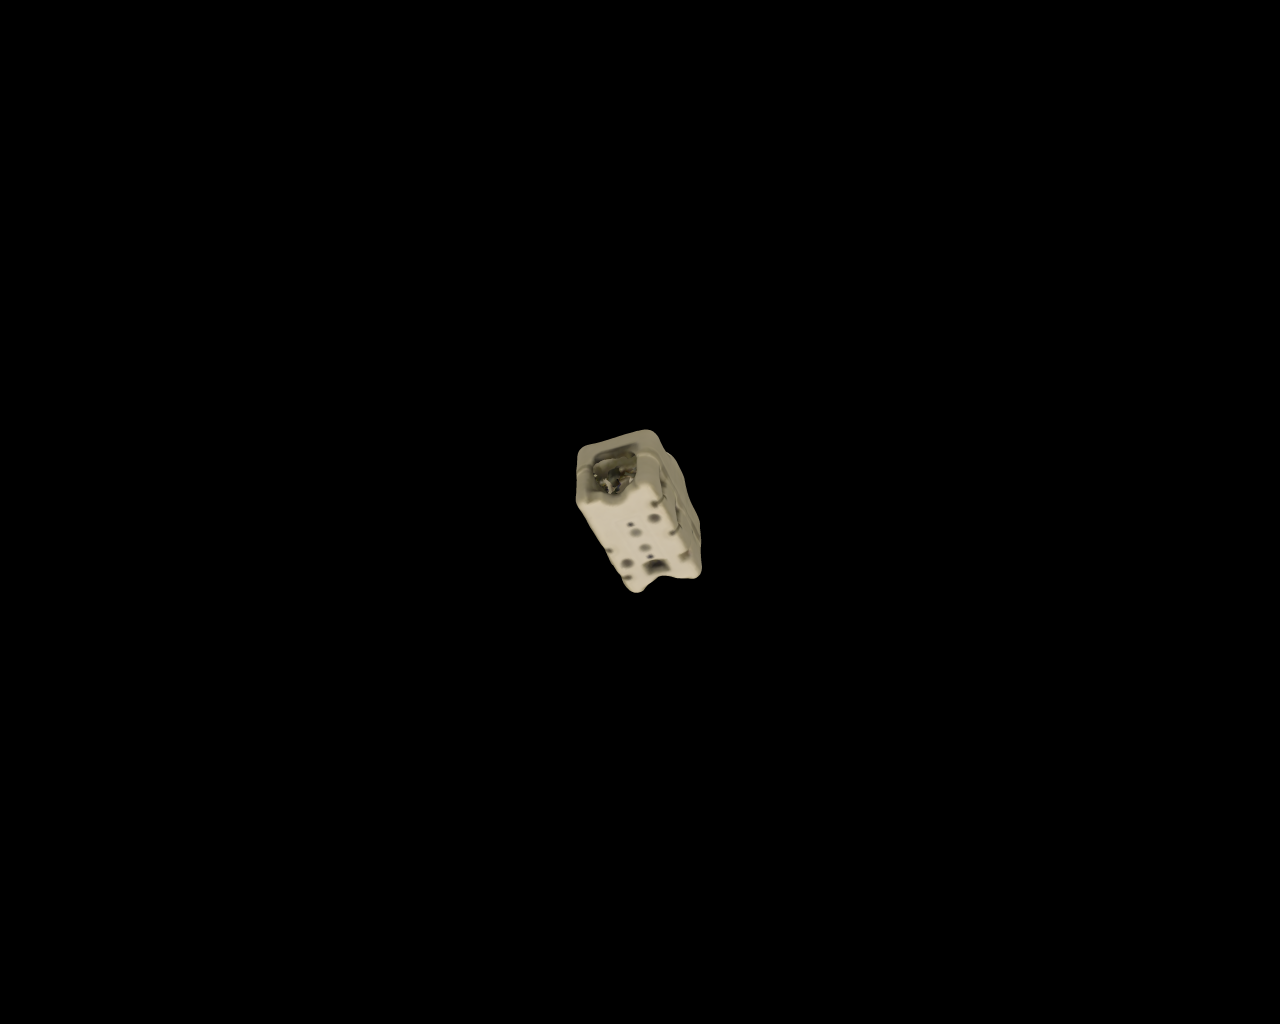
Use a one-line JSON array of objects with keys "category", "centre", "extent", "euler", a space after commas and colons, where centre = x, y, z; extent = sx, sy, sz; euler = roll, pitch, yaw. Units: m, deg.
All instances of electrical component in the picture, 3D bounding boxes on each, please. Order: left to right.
[{"category": "electrical component", "centre": [0.001, -0.003, 0.650], "extent": [0.050, 0.056, 0.089], "euler": [-15, -46, 15]}]
